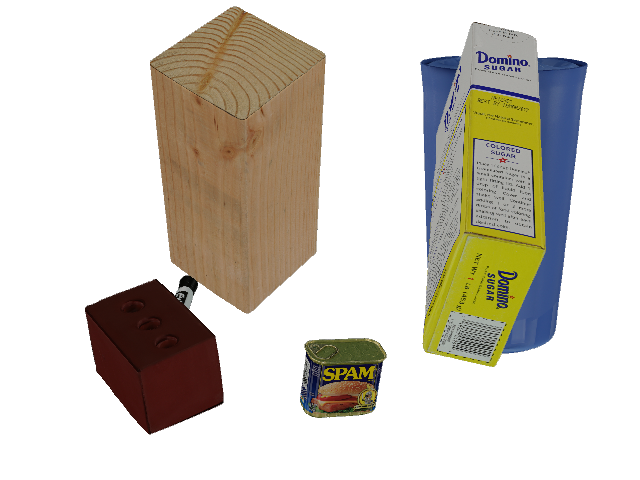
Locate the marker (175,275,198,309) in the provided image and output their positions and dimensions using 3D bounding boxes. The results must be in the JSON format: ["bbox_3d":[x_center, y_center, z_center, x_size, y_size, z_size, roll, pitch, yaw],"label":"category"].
[{"bbox_3d":[-0.134,0.064,1.022,0.020,0.020,0.121,0,22,3],"label":"marker"}]

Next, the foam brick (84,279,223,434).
[{"bbox_3d":[-0.102,0.070,0.652,0.052,0.051,0.078,-22,37,-29],"label":"foam brick"}]

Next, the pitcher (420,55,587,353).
[{"bbox_3d":[0.146,-0.032,0.883,0.149,0.243,0.145,-10,17,-34],"label":"pitcher"}]

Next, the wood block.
[{"bbox_3d":[-0.060,-0.055,0.804,0.090,0.206,0.090,33,55,24],"label":"wood block"}]

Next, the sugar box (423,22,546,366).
[{"bbox_3d":[0.088,-0.030,0.578,0.048,0.176,0.093,13,-44,0],"label":"sugar box"}]

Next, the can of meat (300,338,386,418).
[{"bbox_3d":[0.027,0.175,1.359,0.102,0.084,0.057,0,24,-18],"label":"can of meat"}]
